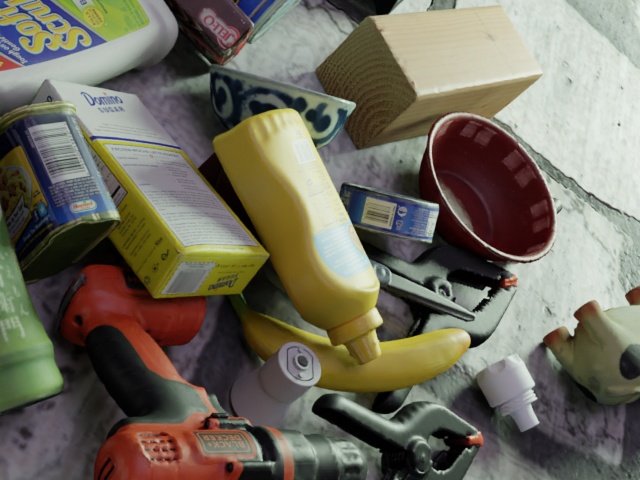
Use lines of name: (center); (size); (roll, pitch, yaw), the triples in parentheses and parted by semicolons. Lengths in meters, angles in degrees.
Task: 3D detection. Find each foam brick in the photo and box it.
foam brick: (-0.069, -0.027, 0.817); (0.053, 0.051, 0.078); (32, 47, -21)

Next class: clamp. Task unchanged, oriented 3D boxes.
clamp: (0.058, 0.156, 0.801); (0.171, 0.039, 0.120); (-17, 99, -48)
clamp: (0.087, 0.044, 0.911); (0.209, 0.036, 0.164); (-16, 75, -41)

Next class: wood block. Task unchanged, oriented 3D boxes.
wood block: (0.109, -0.161, 1.026); (0.205, 0.090, 0.091); (-16, 73, -44)

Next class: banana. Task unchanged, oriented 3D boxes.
banana: (0.026, 0.083, 0.807); (0.197, 0.037, 0.069); (12, 64, -16)

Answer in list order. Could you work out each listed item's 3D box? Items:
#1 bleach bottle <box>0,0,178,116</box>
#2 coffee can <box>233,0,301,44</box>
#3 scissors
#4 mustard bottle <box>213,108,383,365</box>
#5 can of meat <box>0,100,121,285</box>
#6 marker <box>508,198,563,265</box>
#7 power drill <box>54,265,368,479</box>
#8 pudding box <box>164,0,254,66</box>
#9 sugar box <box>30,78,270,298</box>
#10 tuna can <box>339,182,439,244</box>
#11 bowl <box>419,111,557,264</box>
bleach bottle: (-0.218, -0.130, 0.755); (0.102, 0.068, 0.250); (52, 46, -2)
coffee can: (-0.073, -0.257, 0.928); (0.140, 0.103, 0.102); (46, 43, -5)
scissors: (0.034, 0.037, 0.844); (0.201, 0.016, 0.096); (36, 46, -9)
mustard bottle: (-0.005, 0.001, 0.772); (0.191, 0.058, 0.096); (63, 22, 2)
can of meat: (-0.182, -0.028, 0.688); (0.057, 0.102, 0.084); (-16, 76, -46)
marker: (0.215, -0.011, 1.068); (0.020, 0.020, 0.120); (50, 43, -2)
power drill: (-0.075, 0.095, 0.673); (0.184, 0.057, 0.188); (10, 29, -40)
pudding box: (-0.107, -0.195, 0.869); (0.039, 0.090, 0.113); (-43, 96, -7)
sugar box: (-0.122, -0.036, 0.737); (0.176, 0.048, 0.093); (47, 23, 26)
tuna can: (0.055, -0.023, 0.892); (0.086, 0.086, 0.034); (10, 96, -36)
bowl: (0.146, -0.039, 1.002); (0.161, 0.055, 0.162); (21, 51, -29)
